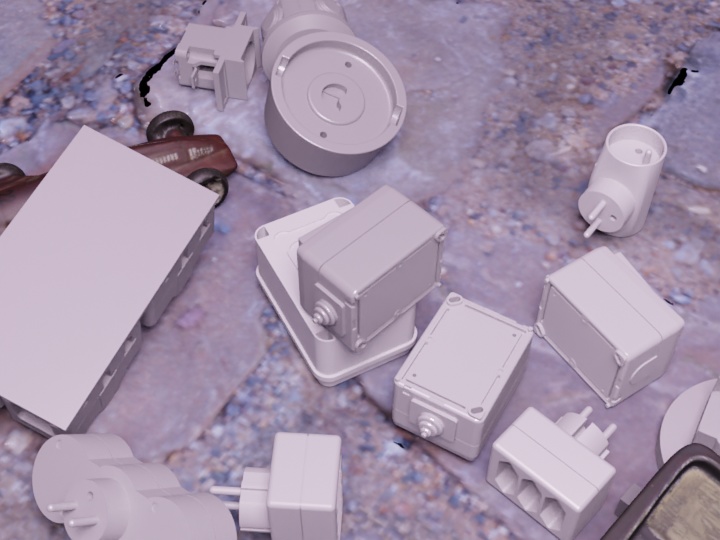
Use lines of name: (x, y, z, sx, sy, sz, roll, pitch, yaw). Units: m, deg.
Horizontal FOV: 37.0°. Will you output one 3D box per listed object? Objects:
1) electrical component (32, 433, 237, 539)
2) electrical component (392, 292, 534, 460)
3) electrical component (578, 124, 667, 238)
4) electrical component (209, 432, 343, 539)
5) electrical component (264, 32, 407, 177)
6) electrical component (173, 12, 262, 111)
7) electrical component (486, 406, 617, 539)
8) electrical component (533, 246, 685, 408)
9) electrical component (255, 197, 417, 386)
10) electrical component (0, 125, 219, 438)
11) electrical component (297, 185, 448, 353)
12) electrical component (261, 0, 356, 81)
electrical component: (-0.143, 0.137, 0.612, 0.138, 0.074, 0.052, 22, 97, 34)
electrical component: (0.062, 0.075, 0.692, 0.062, 0.061, 0.096, 24, 55, 18)
electrical component: (0.186, -0.054, 0.785, 0.043, 0.077, 0.079, 31, 57, 22)
electrical component: (-0.050, 0.135, 0.629, 0.076, 0.083, 0.047, 3, 51, 2)
electrical component: (-0.024, -0.125, 0.846, 0.108, 0.060, 0.108, 7, 66, -16)
electrical component: (-0.120, -0.178, 0.907, 0.064, 0.042, 0.081, 11, 51, 7)
electrical component: (0.129, 0.115, 0.669, 0.066, 0.047, 0.077, 36, 60, 25)
electrical component: (0.165, 0.031, 0.726, 0.061, 0.061, 0.096, -28, 56, -20)
electrical component: (-0.018, 0.015, 0.742, 0.078, 0.057, 0.113, -22, 55, -17)
electrical component: (-0.187, 0.011, 0.716, 0.105, 0.060, 0.186, 28, 65, 4)
electrical component: (0.000, 0.000, 0.676, 0.096, 0.061, 0.061, -37, 60, -26)
electrical component: (-0.043, -0.188, 0.892, 0.080, 0.080, 0.051, -7, 46, -6)
